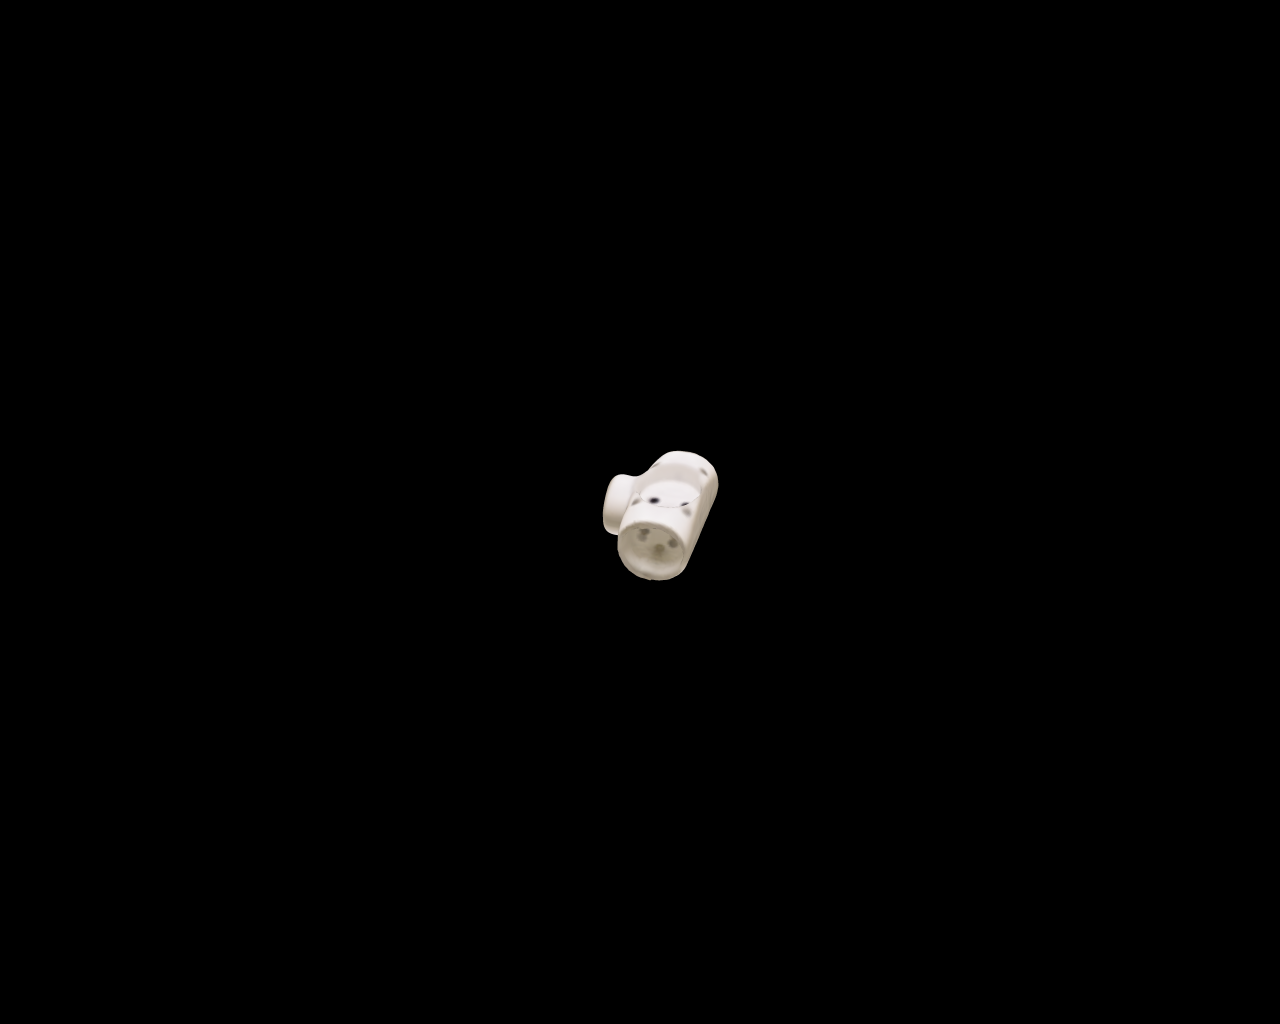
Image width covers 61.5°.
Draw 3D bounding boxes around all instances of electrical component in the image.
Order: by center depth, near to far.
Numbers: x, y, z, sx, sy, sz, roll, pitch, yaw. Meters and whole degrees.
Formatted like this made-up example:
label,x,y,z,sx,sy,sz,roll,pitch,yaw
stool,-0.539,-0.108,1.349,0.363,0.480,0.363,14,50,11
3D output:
label,x,y,z,sx,sy,sz,roll,pitch,yaw
electrical component,0.001,-0.003,0.650,0.079,0.044,0.077,11,39,14
